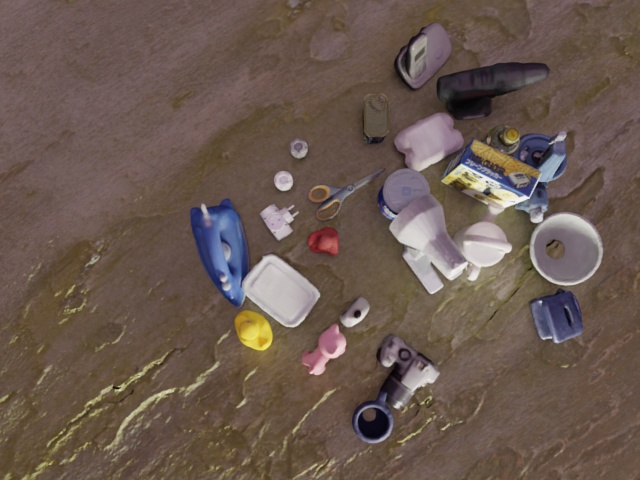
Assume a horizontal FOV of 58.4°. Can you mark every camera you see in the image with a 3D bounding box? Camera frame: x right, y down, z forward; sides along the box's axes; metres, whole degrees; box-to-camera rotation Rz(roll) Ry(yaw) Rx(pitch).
[{"bbox_3d":[0.183,0.307,1.304,0.143,0.101,0.137,36,87,2],"label":"camera"}]

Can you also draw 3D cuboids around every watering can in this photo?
[{"bbox_3d":[0.363,0.002,1.275,0.101,0.194,0.173,-4,86,0],"label":"watering can"}]

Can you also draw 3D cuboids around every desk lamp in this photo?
[{"bbox_3d":[0.246,0.011,1.265,0.118,0.213,0.203,-36,87,-2],"label":"desk lamp"}]

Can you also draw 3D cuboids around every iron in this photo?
[{"bbox_3d":[-0.225,0.034,1.301,0.118,0.141,0.258,-16,87,-1],"label":"iron"}]

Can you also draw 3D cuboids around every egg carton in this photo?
[{"bbox_3d":[0.256,-0.233,1.352,0.150,0.069,0.107,-30,87,-2],"label":"egg carton"}]

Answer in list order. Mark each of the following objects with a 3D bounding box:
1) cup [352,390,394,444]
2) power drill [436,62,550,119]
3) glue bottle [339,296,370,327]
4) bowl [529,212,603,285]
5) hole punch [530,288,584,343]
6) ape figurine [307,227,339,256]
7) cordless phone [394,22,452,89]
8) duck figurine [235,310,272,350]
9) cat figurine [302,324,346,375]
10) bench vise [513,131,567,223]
[{"bbox_3d":[0.121,0.391,1.302,0.091,0.095,0.118,20,87,2],"label":"cup"},{"bbox_3d":[0.369,-0.339,1.289,0.229,0.208,0.076,-8,86,0],"label":"power drill"},{"bbox_3d":[0.079,0.164,1.277,0.037,0.173,0.078,44,88,3],"label":"glue bottle"},{"bbox_3d":[0.560,0.022,1.333,0.167,0.074,0.167,0,87,0],"label":"bowl"},{"bbox_3d":[0.552,0.173,1.316,0.101,0.091,0.109,-16,87,-1],"label":"hole punch"},{"bbox_3d":[0.012,0.005,1.327,0.078,0.092,0.076,45,88,3],"label":"ape figurine"},{"bbox_3d":[0.243,-0.440,1.307,0.094,0.185,0.147,41,88,3],"label":"cordless phone"},{"bbox_3d":[-0.157,0.210,1.318,0.077,0.086,0.104,-42,87,-2],"label":"duck figurine"},{"bbox_3d":[0.014,0.252,1.300,0.067,0.117,0.128,39,88,3],"label":"cat figurine"},{"bbox_3d":[0.504,-0.152,1.271,0.121,0.219,0.207,-15,86,0],"label":"bench vise"}]
